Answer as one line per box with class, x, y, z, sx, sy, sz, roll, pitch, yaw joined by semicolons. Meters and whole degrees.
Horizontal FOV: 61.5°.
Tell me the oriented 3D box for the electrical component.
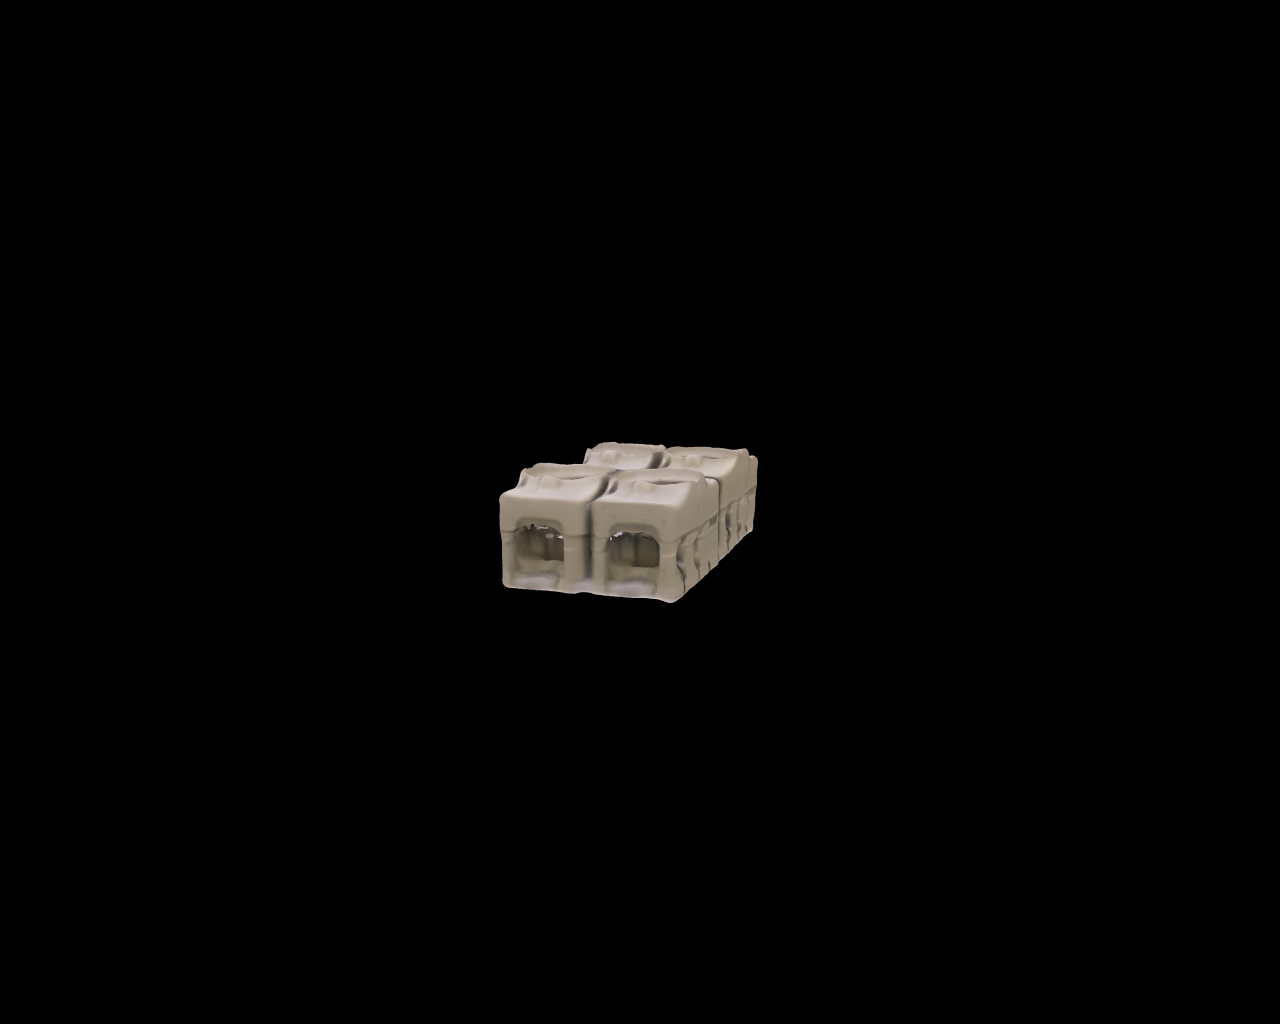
electrical component;0.001;-0.003;0.650;0.105;0.060;0.186;4;13;19
